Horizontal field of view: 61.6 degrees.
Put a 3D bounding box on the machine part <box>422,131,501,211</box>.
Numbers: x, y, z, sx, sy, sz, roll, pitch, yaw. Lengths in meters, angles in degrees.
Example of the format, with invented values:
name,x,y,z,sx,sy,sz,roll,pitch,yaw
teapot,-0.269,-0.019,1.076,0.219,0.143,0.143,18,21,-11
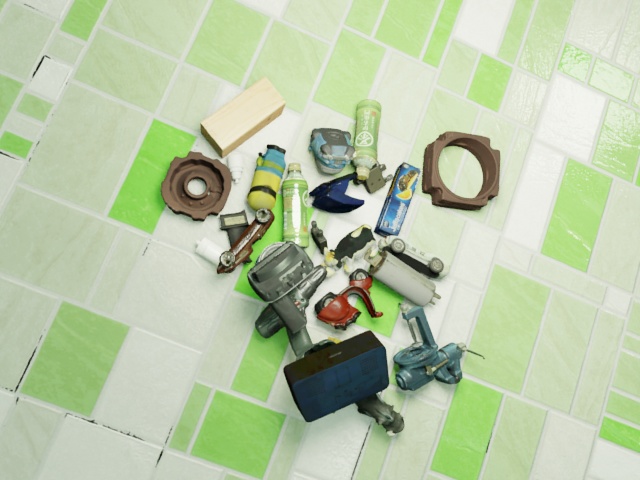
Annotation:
name,x,y,z,sx,sy,sz,roll,pitch,yaw
machine part,0.389,-0.189,1.479,0.201,0.087,0.201,7,81,-11

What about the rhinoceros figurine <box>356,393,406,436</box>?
name,x,y,z,sx,sy,sz,roll,pitch,yaw
rhinoceros figurine,0.138,0.409,1.334,0.190,0.112,0.073,46,71,-22

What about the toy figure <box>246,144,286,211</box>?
name,x,y,z,sx,sy,sz,roll,pitch,yaw
toy figure,-0.136,-0.158,1.374,0.082,0.089,0.180,18,82,0

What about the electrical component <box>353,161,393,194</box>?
name,x,y,z,sx,sy,sz,roll,pitch,yaw
electrical component,0.139,-0.173,1.453,0.102,0.045,0.078,-37,118,-11

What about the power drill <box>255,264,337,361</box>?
name,x,y,z,sx,sy,sz,roll,pitch,yaw
power drill,-0.037,0.191,1.299,0.232,0.086,0.207,-36,60,4

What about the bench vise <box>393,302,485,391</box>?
name,x,y,z,sx,sy,sz,roll,pitch,yaw
bench vise,0.274,0.267,1.377,0.224,0.129,0.240,-21,94,-11

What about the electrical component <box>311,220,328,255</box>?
name,x,y,z,sx,sy,sz,roll,pitch,yaw
electrical component,-0.003,-0.004,1.390,0.021,0.093,0.063,-25,50,-12

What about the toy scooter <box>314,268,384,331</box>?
name,x,y,z,sx,sy,sz,roll,pitch,yaw
toy scooter,0.084,0.169,1.374,0.184,0.075,0.135,-37,81,-17

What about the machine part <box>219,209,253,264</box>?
name,x,y,z,sx,sy,sz,roll,pitch,yaw
machine part,-0.209,-0.005,1.367,0.084,0.039,0.139,-13,83,-20

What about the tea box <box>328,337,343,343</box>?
name,x,y,z,sx,sy,sz,roll,pitch,yaw
tea box,0.028,0.331,1.333,0.068,0.098,0.169,23,77,-8

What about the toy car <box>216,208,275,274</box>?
name,x,y,z,sx,sy,sz,roll,pitch,yaw
toy car,-0.178,0.007,1.305,0.053,0.089,0.202,37,71,0

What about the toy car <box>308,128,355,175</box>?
name,x,y,z,sx,sy,sz,roll,pitch,yaw
toy car,0.031,-0.224,1.403,0.109,0.162,0.102,-1,127,-15

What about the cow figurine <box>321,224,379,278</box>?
name,x,y,z,sx,sy,sz,roll,pitch,yaw
cow figurine,0.067,0.029,1.375,0.167,0.098,0.068,-33,55,-14

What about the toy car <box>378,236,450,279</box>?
name,x,y,z,sx,sy,sz,roll,pitch,yaw
toy car,0.246,0.046,1.422,0.202,0.073,0.056,27,60,-6

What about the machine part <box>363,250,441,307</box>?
name,x,y,z,sx,sy,sz,roll,pitch,yaw
machine part,0.214,0.102,1.396,0.243,0.079,0.079,32,78,-16

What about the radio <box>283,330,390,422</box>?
name,x,y,z,sx,sy,sz,roll,pitch,yaw
radio,0.043,0.312,1.227,0.230,0.073,0.130,-20,118,-13

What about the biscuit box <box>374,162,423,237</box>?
name,x,y,z,sx,sy,sz,roll,pitch,yaw
biscuit box,0.209,-0.105,1.445,0.059,0.063,0.202,22,78,-6

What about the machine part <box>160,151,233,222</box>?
name,x,y,z,sx,sy,sz,roll,pitch,yaw
machine part,-0.310,-0.133,1.355,0.179,0.056,0.179,2,81,-12

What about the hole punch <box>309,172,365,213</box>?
name,x,y,z,sx,sy,sz,roll,pitch,yaw
hole punch,0.043,-0.111,1.384,0.116,0.142,0.092,-17,90,-24

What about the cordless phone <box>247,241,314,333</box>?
name,x,y,z,sx,sy,sz,roll,pitch,yaw
cordless phone,-0.062,0.109,1.221,0.146,0.089,0.184,-37,102,-14
